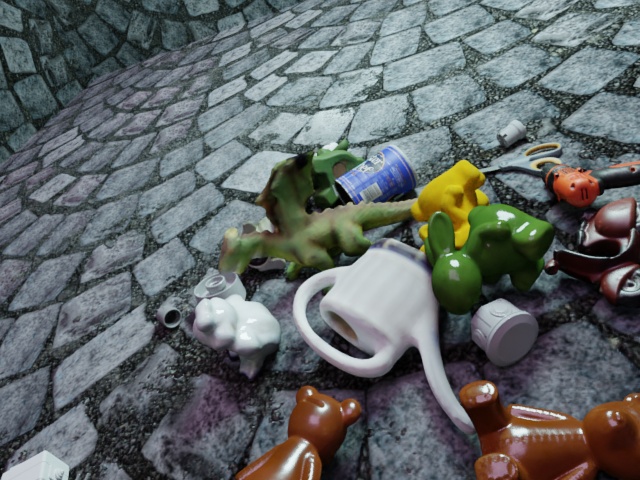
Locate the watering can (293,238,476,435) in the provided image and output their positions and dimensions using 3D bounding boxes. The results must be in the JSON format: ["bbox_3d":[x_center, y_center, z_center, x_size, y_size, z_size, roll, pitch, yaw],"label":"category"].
[{"bbox_3d":[0.118,0.118,0.765,0.351,0.101,0.227,25,60,37],"label":"watering can"}]

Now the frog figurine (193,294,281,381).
[{"bbox_3d":[-0.140,0.137,0.850,0.123,0.156,0.140,-26,35,0],"label":"frog figurine"}]

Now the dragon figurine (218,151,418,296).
[{"bbox_3d":[0.003,-0.047,0.926,0.412,0.238,0.124,-35,31,-6],"label":"dragon figurine"}]
